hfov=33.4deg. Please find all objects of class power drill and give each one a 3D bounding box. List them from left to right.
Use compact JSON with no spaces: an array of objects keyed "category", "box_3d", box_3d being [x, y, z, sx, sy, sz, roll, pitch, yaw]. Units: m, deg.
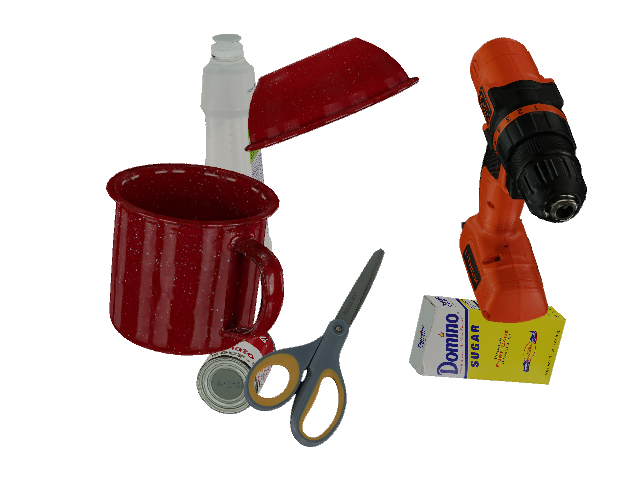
[{"category":"power drill","box_3d":[0.146,-0.029,0.783,0.057,0.188,0.184,-3,42,-3]}]

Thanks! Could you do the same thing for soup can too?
[{"category":"soup can","box_3d":[-0.091,0.139,1.165,0.068,0.068,0.102,0,16,9]}]

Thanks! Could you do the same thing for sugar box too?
[{"category":"sugar box","box_3d":[0.204,0.123,1.305,0.176,0.093,0.048,5,17,-18]}]

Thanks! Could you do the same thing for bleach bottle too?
[{"category":"bleach bottle","box_3d":[-0.088,-0.086,1.087,0.068,0.251,0.102,1,26,3]}]

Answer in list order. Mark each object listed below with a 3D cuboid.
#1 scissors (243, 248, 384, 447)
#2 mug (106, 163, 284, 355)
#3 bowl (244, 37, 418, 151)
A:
[{"category":"scissors","box_3d":[-0.006,0.081,0.925,0.096,0.201,0.016,15,-32,-3]},{"category":"mug","box_3d":[-0.064,0.015,0.583,0.117,0.081,0.093,24,27,34]},{"category":"bowl","box_3d":[0.000,-0.131,0.914,0.162,0.055,0.162,-22,9,3]}]
